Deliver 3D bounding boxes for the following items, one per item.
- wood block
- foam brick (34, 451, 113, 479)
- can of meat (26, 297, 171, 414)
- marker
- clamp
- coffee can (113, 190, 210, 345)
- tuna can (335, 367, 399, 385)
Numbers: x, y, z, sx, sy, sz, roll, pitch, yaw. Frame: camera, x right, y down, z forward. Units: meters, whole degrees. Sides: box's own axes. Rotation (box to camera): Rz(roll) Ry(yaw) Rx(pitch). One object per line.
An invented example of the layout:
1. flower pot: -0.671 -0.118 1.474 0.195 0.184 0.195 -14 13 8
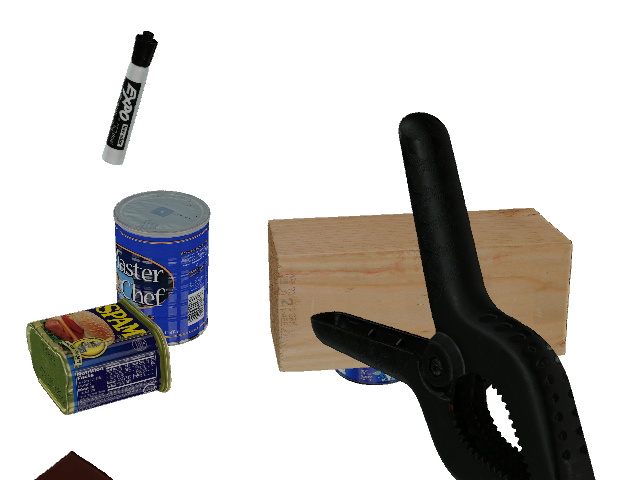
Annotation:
1. wood block: 0.067 0.034 0.783 0.206 0.090 0.091 -3 17 -7
2. foam brick: -0.095 0.139 0.452 0.078 0.051 0.052 25 45 32
3. can of meat: -0.179 0.092 0.852 0.083 0.057 0.102 -13 23 -29
4. marker: -0.162 -0.121 0.908 0.020 0.121 0.020 18 25 -9
5. clamp: 0.070 0.049 0.529 0.036 0.165 0.210 -9 43 -32
6. coffee can: -0.173 0.030 1.169 0.103 0.140 0.103 3 27 -2
7. tuna can: 0.053 0.104 1.022 0.086 0.034 0.086 -2 23 1
